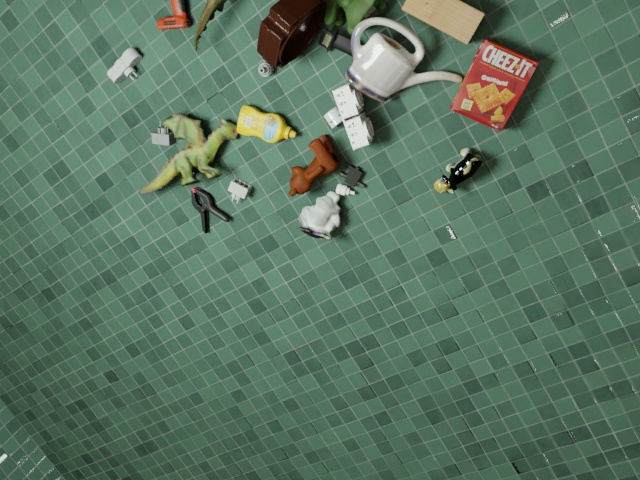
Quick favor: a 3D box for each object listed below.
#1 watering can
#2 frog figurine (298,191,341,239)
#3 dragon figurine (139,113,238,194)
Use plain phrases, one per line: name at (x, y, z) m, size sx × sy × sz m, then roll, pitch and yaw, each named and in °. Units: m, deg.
watering can at (0.224, -0.491, 1.496) m, size 0.345 × 0.106 × 0.220 m, roll 29°, pitch 126°, yaw -18°
frog figurine at (0.005, -0.087, 1.721) m, size 0.138 × 0.121 × 0.161 m, roll 16°, pitch 77°, yaw 17°
dragon figurine at (-0.455, -0.304, 1.735) m, size 0.409 × 0.123 × 0.241 m, roll -12°, pitch 100°, yaw 7°
